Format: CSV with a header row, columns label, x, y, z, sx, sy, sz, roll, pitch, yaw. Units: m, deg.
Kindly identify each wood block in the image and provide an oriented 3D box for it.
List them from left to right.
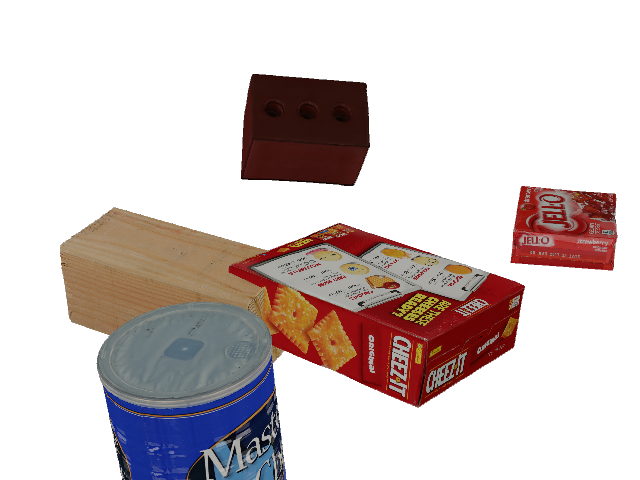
label,x,y,z,sx,sy,sz,roll,pitch,yaw
wood block,-0.132,0.048,1.003,0.206,0.091,0.090,16,34,24

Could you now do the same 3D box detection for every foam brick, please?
label,x,y,z,sx,sy,sz,roll,pitch,yaw
foam brick,-0.011,-0.072,0.701,0.078,0.053,0.051,3,-27,-8

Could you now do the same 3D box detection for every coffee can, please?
label,x,y,z,sx,sy,sz,roll,pitch,yaw
coffee can,-0.074,0.123,0.655,0.103,0.140,0.103,-4,28,2

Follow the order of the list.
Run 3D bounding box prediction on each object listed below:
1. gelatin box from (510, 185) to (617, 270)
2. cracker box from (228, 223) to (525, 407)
label,x,y,z,sx,sy,sz,roll,pitch,yaw
gelatin box,0.182,-0.011,0.795,0.073,0.030,0.089,5,25,13
cracker box,0.048,0.060,0.958,0.214,0.072,0.163,20,26,34
